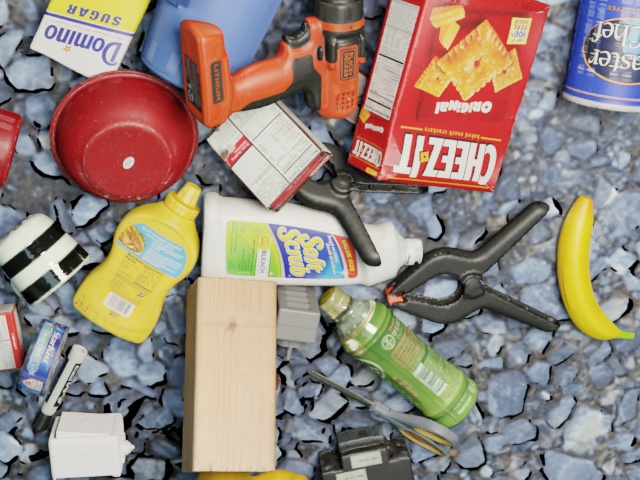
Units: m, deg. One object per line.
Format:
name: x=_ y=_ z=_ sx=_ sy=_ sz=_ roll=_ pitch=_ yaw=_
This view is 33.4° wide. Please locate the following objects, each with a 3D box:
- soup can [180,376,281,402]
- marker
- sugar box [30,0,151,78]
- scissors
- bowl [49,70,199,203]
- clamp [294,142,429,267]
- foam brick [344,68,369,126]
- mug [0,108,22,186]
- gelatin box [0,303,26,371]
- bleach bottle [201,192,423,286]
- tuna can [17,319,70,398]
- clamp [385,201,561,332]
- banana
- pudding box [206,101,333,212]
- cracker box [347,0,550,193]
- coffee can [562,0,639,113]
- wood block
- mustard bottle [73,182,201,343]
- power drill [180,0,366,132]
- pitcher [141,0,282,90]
soup can: x=-0.106 y=0.175 z=1.258 sx=0.102 sy=0.068 sz=0.068 roll=23 pitch=105 yaw=-11
marker: x=-0.310 y=0.178 z=1.267 sx=0.020 sy=0.020 sz=0.121 roll=27 pitch=104 yaw=-13
sugar box: x=-0.224 y=-0.260 z=1.113 sx=0.093 sy=0.048 sz=0.176 roll=25 pitch=104 yaw=-13
scissors: x=0.085 y=0.205 z=1.281 sx=0.201 sy=0.096 sz=0.016 roll=35 pitch=66 yaw=-16
bowl: x=-0.207 y=-0.097 z=1.142 sx=0.162 sy=0.055 sz=0.162 roll=-6 pitch=125 yaw=-9
clamp: x=0.024 y=-0.047 z=1.180 sx=0.171 sy=0.039 sz=0.120 roll=23 pitch=63 yaw=4
foam brick: x=0.026 y=-0.166 z=1.162 sx=0.078 sy=0.051 sz=0.053 roll=29 pitch=103 yaw=-13
mug: x=-0.367 y=-0.094 z=1.127 sx=0.081 sy=0.093 sz=0.117 roll=15 pitch=68 yaw=-15
gelatin box: x=-0.391 y=0.115 z=1.234 sx=0.089 sy=0.030 sz=0.073 roll=-6 pitch=111 yaw=-3
bleach bottle: x=-0.008 y=0.001 z=1.211 sx=0.250 sy=0.068 sz=0.102 roll=2 pitch=110 yaw=-8
tuna can: x=-0.315 y=0.134 z=1.217 sx=0.033 sy=0.086 sz=0.086 roll=20 pitch=106 yaw=-10
clamp: x=0.181 y=0.038 z=1.251 sx=0.210 sy=0.036 sz=0.164 roll=-4 pitch=109 yaw=-3
banana: x=0.315 y=0.045 z=1.268 sx=0.069 sy=0.037 sz=0.198 roll=-27 pitch=111 yaw=-14
pudding box: x=-0.056 y=-0.100 z=1.158 sx=0.090 sy=0.039 sz=0.113 roll=-45 pitch=76 yaw=10
cracker box: x=0.137 y=-0.164 z=1.132 sx=0.163 sy=0.072 sz=0.214 roll=4 pitch=109 yaw=-32
coffee can: x=0.322 y=-0.215 z=1.143 sx=0.102 sy=0.103 sz=0.140 roll=4 pitch=108 yaw=-6
wood block: x=-0.100 y=0.152 z=1.180 sx=0.090 sy=0.090 sz=0.206 roll=4 pitch=77 yaw=-15
mustard bottle: x=-0.191 y=0.017 z=1.201 sx=0.096 sy=0.058 sz=0.192 roll=32 pitch=104 yaw=-9
power drill: x=-0.041 y=-0.192 z=1.046 sx=0.187 sy=0.057 sz=0.184 roll=-15 pitch=124 yaw=-23
pitcher: x=-0.098 y=-0.272 z=1.072 sx=0.149 sy=0.145 sz=0.243 roll=22 pitch=108 yaw=-12
